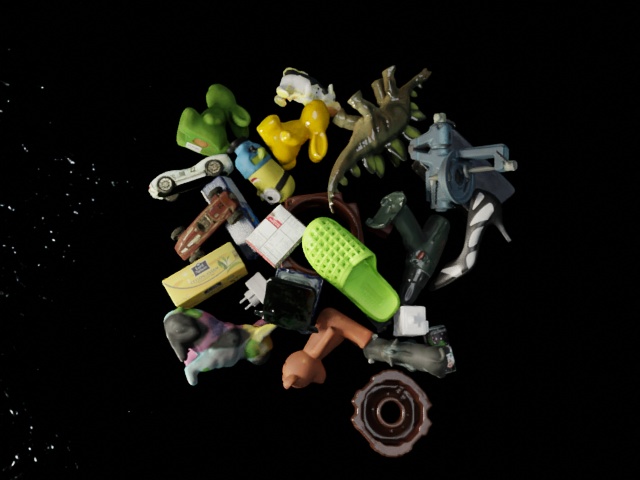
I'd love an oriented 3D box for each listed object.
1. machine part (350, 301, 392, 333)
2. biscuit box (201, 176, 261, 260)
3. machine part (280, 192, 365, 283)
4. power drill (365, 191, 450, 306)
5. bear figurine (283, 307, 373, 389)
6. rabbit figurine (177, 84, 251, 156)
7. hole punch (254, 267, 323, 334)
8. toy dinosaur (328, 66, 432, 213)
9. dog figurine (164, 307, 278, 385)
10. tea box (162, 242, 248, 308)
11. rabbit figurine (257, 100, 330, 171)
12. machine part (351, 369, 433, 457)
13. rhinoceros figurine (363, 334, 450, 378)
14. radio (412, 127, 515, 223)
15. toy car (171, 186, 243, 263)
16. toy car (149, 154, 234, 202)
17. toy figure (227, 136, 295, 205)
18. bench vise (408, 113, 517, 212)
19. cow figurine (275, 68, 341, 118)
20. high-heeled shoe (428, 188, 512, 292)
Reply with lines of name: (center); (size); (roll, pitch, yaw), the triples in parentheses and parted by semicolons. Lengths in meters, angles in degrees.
machine part: (0.116, 0.145, 1.232); (0.084, 0.039, 0.139); (-28, 78, -15)
biscuit box: (-0.187, -0.050, 1.237); (0.063, 0.059, 0.202); (-36, 80, 14)
machine part: (-0.003, -0.004, 1.235); (0.201, 0.087, 0.201); (-7, 78, -4)
power drill: (0.197, 0.008, 1.214); (0.207, 0.086, 0.232); (44, 69, -21)
bear figurine: (0.009, 0.249, 1.158); (0.132, 0.120, 0.196); (30, 78, 0)
rabbit figurine: (-0.242, -0.292, 1.272); (0.159, 0.121, 0.170); (20, 70, -5)
hole punch: (-0.058, 0.125, 1.142); (0.142, 0.092, 0.115); (14, 112, 5)
toy dinosaur: (0.135, -0.258, 1.273); (0.198, 0.105, 0.471); (45, 69, -2)
dog figurine: (-0.202, 0.201, 1.156); (0.219, 0.108, 0.191); (-25, 98, -14)
tea box: (-0.250, 0.083, 1.190); (0.170, 0.098, 0.068); (-31, 80, -9)
rabbit figurine: (-0.044, -0.255, 1.268); (0.173, 0.122, 0.162); (-39, 93, -4)
machine part: (0.154, 0.373, 1.169); (0.179, 0.056, 0.179); (1, 75, -4)
rhinoceros figurine: (0.186, 0.251, 1.162); (0.191, 0.112, 0.073); (5, 84, 32)
radio: (0.343, -0.152, 1.303); (0.131, 0.073, 0.230); (-42, 81, -11)
toy car: (-0.258, -0.031, 1.204); (0.202, 0.053, 0.089); (-42, 83, 17)
toy car: (-0.299, -0.145, 1.252); (0.202, 0.073, 0.056); (-20, 78, -8)
toy figure: (-0.133, -0.162, 1.248); (0.089, 0.082, 0.180); (-39, 98, -6)
bench vise: (0.312, -0.175, 1.170); (0.129, 0.241, 0.223); (13, 82, -43)
cow figurine: (-0.021, -0.364, 1.333); (0.167, 0.068, 0.098); (18, 70, -1)
high-heeled shoe: (0.317, 0.001, 1.230); (0.249, 0.086, 0.145); (-38, 75, 18)
